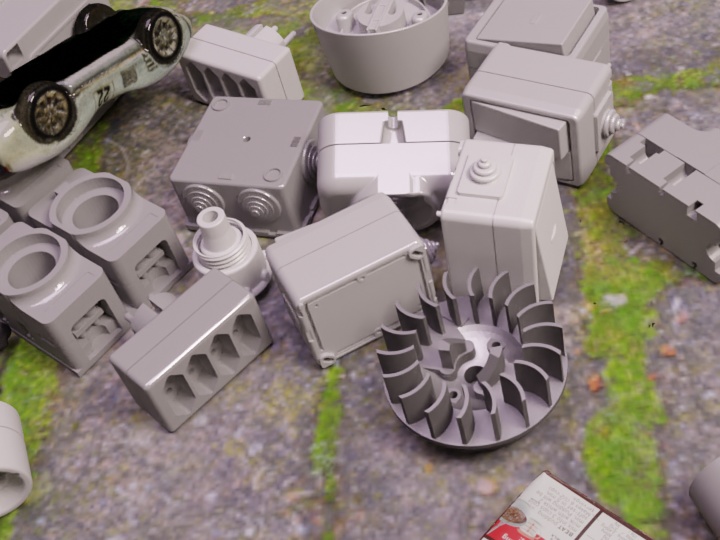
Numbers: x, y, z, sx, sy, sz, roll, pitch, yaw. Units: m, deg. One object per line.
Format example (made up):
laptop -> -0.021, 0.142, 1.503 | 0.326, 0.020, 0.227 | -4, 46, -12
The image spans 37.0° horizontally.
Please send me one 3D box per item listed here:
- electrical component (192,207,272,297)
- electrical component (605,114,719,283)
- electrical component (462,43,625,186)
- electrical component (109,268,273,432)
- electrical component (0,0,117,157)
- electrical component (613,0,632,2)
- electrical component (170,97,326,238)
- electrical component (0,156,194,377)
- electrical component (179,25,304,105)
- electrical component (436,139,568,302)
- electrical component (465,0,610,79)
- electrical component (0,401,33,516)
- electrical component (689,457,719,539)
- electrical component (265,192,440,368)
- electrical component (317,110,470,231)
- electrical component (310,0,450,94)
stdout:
electrical component -> -0.084, -0.012, 0.667 | 0.048, 0.062, 0.048 | -7, 48, 8
electrical component -> 0.196, -0.046, 0.629 | 0.056, 0.050, 0.089 | -35, 50, -15
electrical component -> 0.119, -0.096, 0.686 | 0.096, 0.061, 0.061 | 18, 57, 28
electrical component -> -0.111, 0.038, 0.640 | 0.076, 0.047, 0.083 | 32, 64, 35
electrical component -> -0.231, -0.157, 0.804 | 0.056, 0.108, 0.108 | 18, 56, 25
electrical component -> 0.189, -0.232, 0.798 | 0.045, 0.045, 0.055 | -21, 47, -3
electrical component -> -0.070, -0.072, 0.725 | 0.100, 0.048, 0.099 | 6, 51, 20
electrical component -> -0.218, -0.022, 0.714 | 0.186, 0.060, 0.105 | 26, 60, 32
electrical component -> -0.078, -0.157, 0.803 | 0.083, 0.047, 0.075 | 22, 58, 30
electrical component -> 0.083, -0.028, 0.613 | 0.061, 0.096, 0.061 | 8, 53, 18
electrical component -> 0.116, -0.151, 0.736 | 0.096, 0.061, 0.061 | 17, 56, 28
electrical component -> -0.214, 0.108, 0.603 | 0.055, 0.055, 0.047 | -25, 52, -8
electrical component -> 0.190, 0.124, 0.486 | 0.043, 0.043, 0.081 | -22, 48, -5
electrical component -> 0.000, 0.000, 0.634 | 0.096, 0.061, 0.061 | -26, 48, -8
electrical component -> 0.022, -0.061, 0.676 | 0.095, 0.053, 0.059 | -1, 66, 3
electrical component -> 0.017, -0.176, 0.782 | 0.099, 0.064, 0.099 | -8, 48, 9
